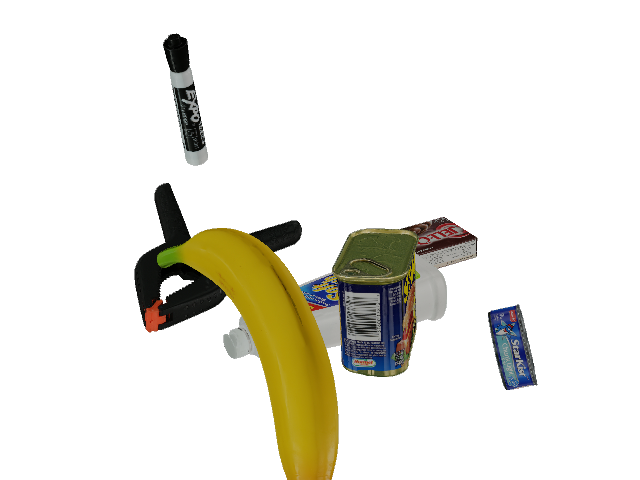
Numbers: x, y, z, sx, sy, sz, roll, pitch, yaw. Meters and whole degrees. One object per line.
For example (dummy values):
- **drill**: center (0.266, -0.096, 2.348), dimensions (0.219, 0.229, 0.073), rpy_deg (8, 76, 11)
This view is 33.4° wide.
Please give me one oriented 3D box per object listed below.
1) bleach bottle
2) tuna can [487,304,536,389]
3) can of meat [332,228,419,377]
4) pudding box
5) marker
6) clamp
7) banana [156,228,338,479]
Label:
- **bleach bottle**: center (0.013, 0.081, 1.192), dimensions (0.250, 0.068, 0.103), rpy_deg (-19, 34, -26)
- **tuna can**: center (0.200, 0.112, 1.111), dimensions (0.034, 0.086, 0.086), rpy_deg (-13, -3, 11)
- **can of meat**: center (0.046, 0.047, 0.833), dimensions (0.057, 0.084, 0.102), rpy_deg (2, 21, 12)
- **pudding box**: center (0.164, 0.007, 1.594), dimensions (0.113, 0.039, 0.090), rpy_deg (-17, 28, -22)
- **marker**: center (-0.106, -0.111, 0.845), dimensions (0.020, 0.121, 0.020), rpy_deg (-3, 45, 3)
- **clamp**: center (-0.133, 0.014, 1.068), dimensions (0.165, 0.036, 0.209), rpy_deg (20, 39, 16)
- **banana**: center (-0.031, 0.056, 0.616), dimensions (0.037, 0.070, 0.198), rpy_deg (4, 41, -43)
